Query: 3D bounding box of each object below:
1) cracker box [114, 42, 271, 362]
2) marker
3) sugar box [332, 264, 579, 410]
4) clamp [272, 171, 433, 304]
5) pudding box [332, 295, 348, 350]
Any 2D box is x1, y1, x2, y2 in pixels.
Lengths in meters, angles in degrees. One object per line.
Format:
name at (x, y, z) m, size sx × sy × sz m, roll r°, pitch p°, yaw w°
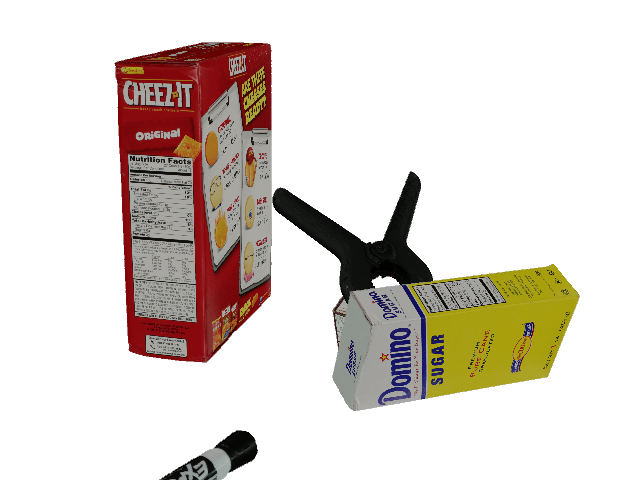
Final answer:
cracker box at (-0.091, -0.036, 0.808) m, size 0.072 × 0.214 × 0.164 m, roll 4°, pitch 15°, yaw 14°
marker at (-0.071, 0.126, 0.546) m, size 0.020 × 0.020 × 0.120 m, roll 0°, pitch 13°, yaw 32°
sugar box at (0.103, 0.074, 0.814) m, size 0.176 × 0.093 × 0.048 m, roll -9°, pitch 41°, yaw -22°
clamp at (0.045, 0.016, 1.067) m, size 0.164 × 0.210 × 0.036 m, roll -3°, pitch -36°, yaw -15°
pudding box at (0.073, 0.117, 1.249) m, size 0.114 × 0.090 × 0.039 m, roll 16°, pitch 46°, yaw 24°
